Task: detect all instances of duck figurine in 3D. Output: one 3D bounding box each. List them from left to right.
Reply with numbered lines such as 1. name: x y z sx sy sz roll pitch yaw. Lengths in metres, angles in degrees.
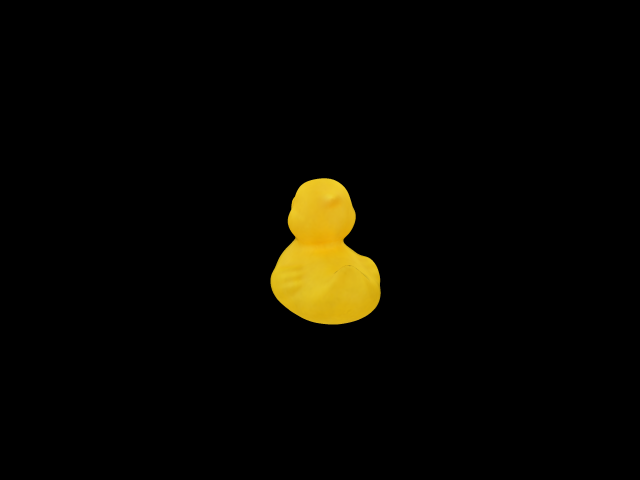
1. duck figurine: 0.004 0.001 0.400 0.078 0.086 0.104 -8 26 -17
